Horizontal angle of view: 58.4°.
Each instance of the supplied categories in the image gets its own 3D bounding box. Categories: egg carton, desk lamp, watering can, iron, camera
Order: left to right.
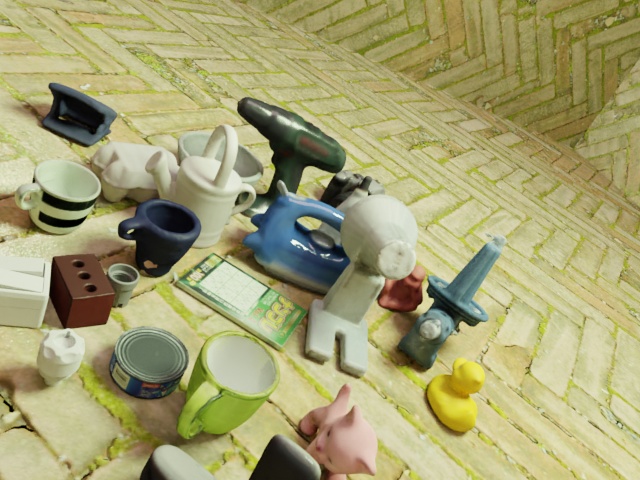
[{"bbox_3d":[-0.298,-0.111,0.954,0.151,0.069,0.107,-2,41,-43],"label":"egg carton"},{"bbox_3d":[-0.181,-0.091,0.895,0.173,0.194,0.100,-7,44,-47],"label":"watering can"},{"bbox_3d":[0.009,0.003,0.966,0.258,0.141,0.118,23,29,-10],"label":"iron"},{"bbox_3d":[0.066,-0.087,1.205,0.143,0.100,0.137,40,30,20],"label":"camera"},{"bbox_3d":[0.072,0.055,0.862,0.118,0.213,0.203,23,29,-11],"label":"desk lamp"}]

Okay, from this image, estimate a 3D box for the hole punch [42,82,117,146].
[{"bbox_3d":[-0.426,-0.236,1.023,0.109,0.091,0.101,25,29,-7],"label":"hole punch"}]

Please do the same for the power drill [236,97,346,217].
[{"bbox_3d":[-0.075,-0.138,1.052,0.230,0.208,0.075,11,33,-28],"label":"power drill"}]

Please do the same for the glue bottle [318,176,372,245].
[{"bbox_3d":[0.053,-0.043,1.047,0.078,0.173,0.037,32,29,7],"label":"glue bottle"}]

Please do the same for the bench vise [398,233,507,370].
[{"bbox_3d":[0.230,0.100,0.923,0.121,0.219,0.207,28,28,0],"label":"bench vise"}]

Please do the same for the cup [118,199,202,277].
[{"bbox_3d":[-0.233,0.005,0.798,0.118,0.095,0.091,-8,45,-48],"label":"cup"}]

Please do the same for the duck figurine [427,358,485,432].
[{"bbox_3d":[0.211,0.222,0.848,0.078,0.086,0.104,20,30,-16],"label":"duck figurine"}]

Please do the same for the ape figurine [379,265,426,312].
[{"bbox_3d":[0.155,0.082,1.019,0.077,0.092,0.076,39,30,20],"label":"ape figurine"}]

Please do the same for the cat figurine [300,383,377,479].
[{"bbox_3d":[0.026,0.221,0.652,0.067,0.117,0.127,22,29,-12],"label":"cat figurine"}]

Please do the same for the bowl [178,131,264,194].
[{"bbox_3d":[-0.194,-0.131,1.074,0.168,0.074,0.167,22,29,-12],"label":"bowl"}]

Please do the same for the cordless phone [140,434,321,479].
[{"bbox_3d":[-0.078,0.211,0.505,0.147,0.185,0.094,34,29,11],"label":"cordless phone"}]
